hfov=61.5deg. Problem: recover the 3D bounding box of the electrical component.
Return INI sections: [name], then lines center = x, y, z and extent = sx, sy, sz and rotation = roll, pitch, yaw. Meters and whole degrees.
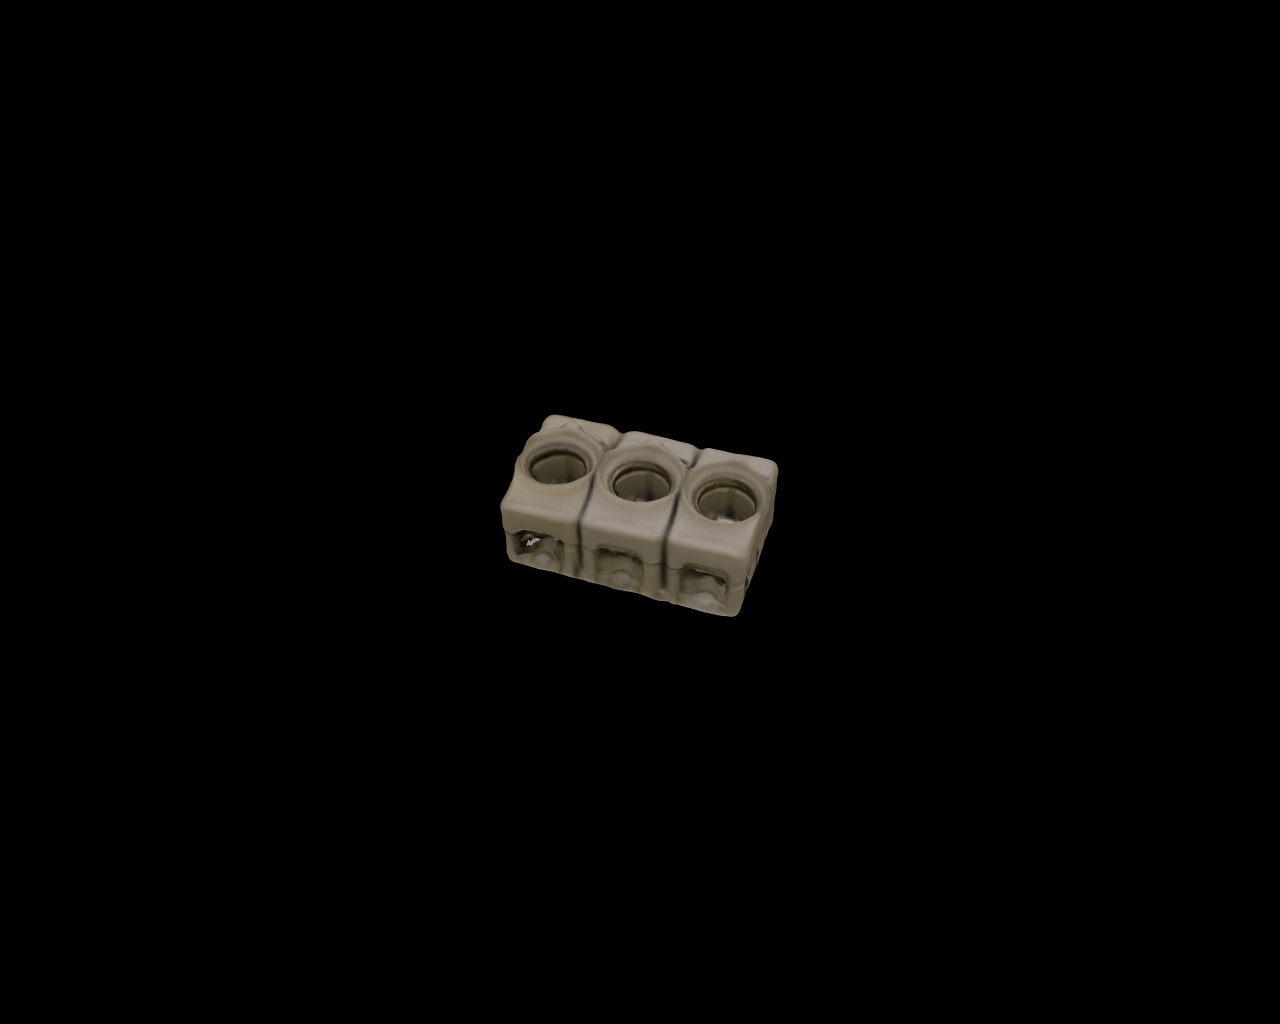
[electrical component]
center = 0.001, -0.003, 0.650
extent = 0.150, 0.061, 0.090
rotation = 13, 47, 12
